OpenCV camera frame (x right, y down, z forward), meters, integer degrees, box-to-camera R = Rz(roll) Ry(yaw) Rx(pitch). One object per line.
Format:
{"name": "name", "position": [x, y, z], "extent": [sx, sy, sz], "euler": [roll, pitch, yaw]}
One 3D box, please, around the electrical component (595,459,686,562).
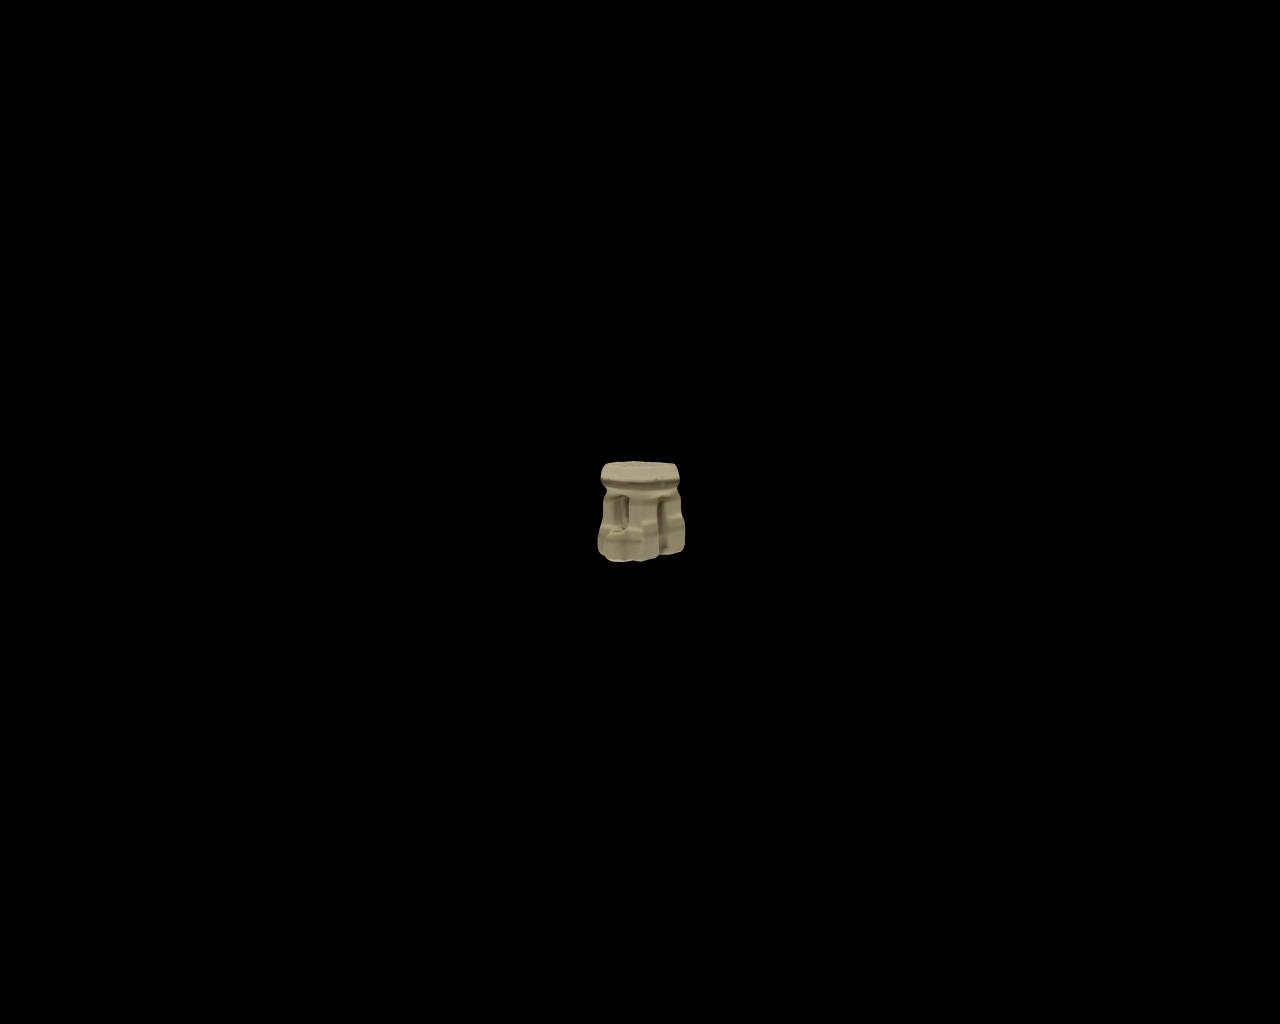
{"name": "electrical component", "position": [0.001, -0.003, 0.650], "extent": [0.048, 0.055, 0.066], "euler": [7, 12, 39]}
